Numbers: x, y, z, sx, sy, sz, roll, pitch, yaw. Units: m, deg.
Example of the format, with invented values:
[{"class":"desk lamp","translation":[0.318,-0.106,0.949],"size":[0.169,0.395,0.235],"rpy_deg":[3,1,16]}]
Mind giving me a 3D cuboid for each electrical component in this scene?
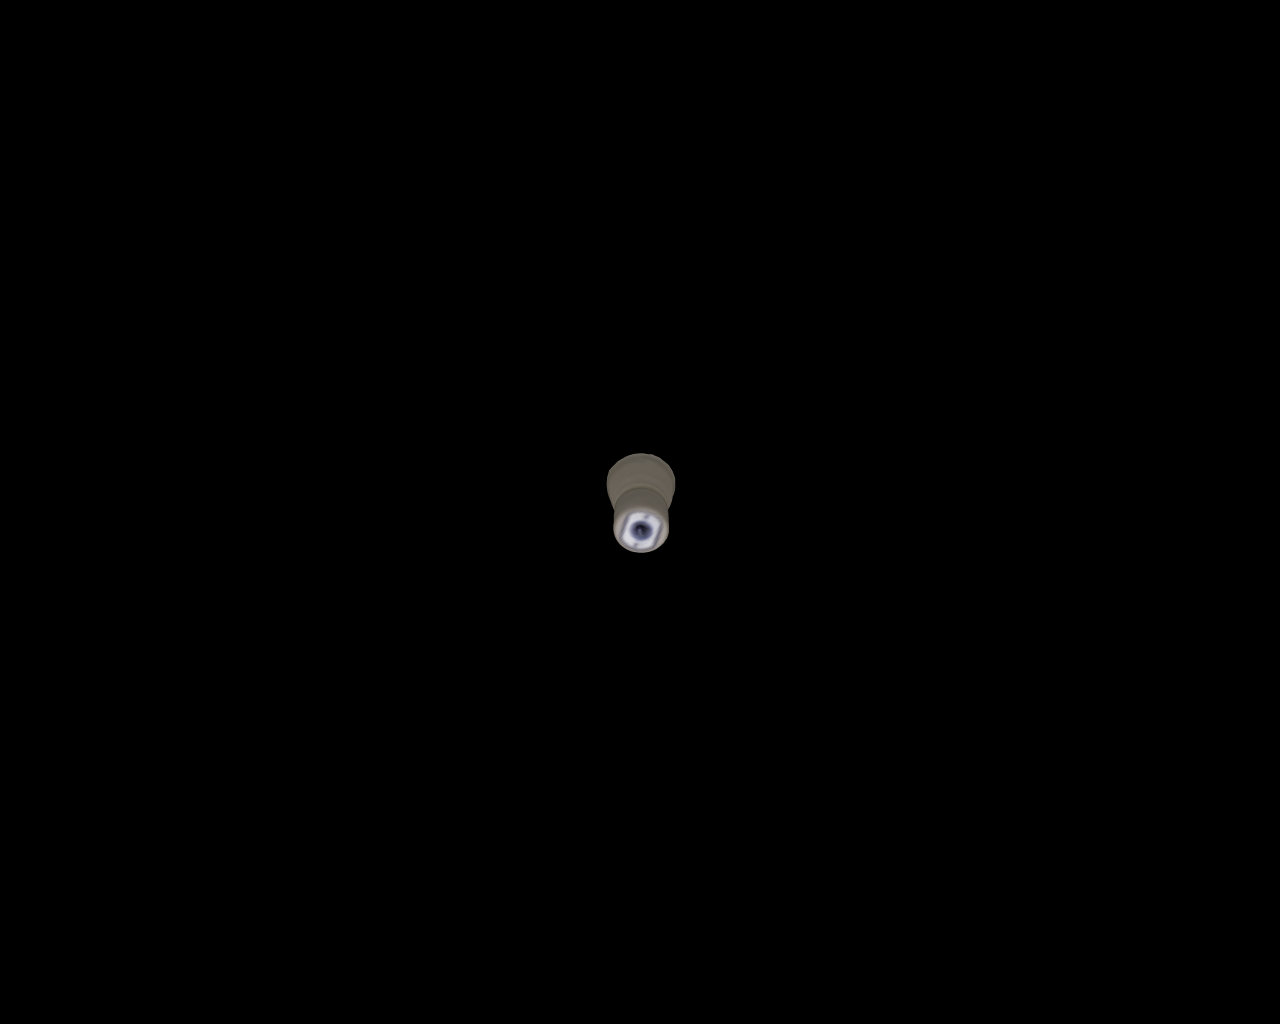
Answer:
[{"class":"electrical component","translation":[0.001,-0.003,0.650],"size":[0.044,0.044,0.065],"rpy_deg":[0,29,0]}]
